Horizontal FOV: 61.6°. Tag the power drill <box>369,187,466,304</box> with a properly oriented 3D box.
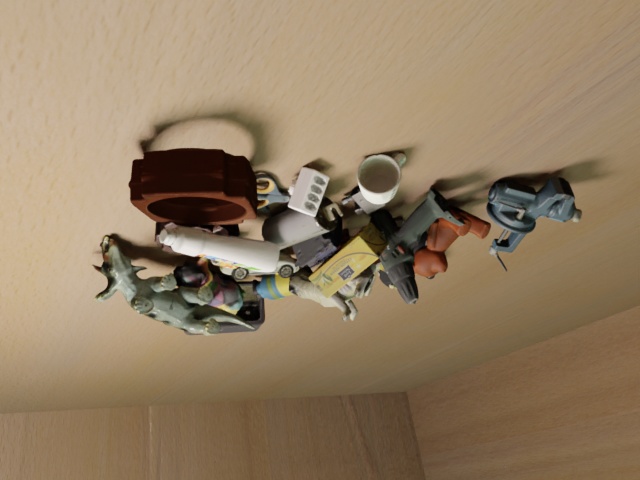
[{"bbox_3d":[0.221,0.000,1.202,0.086,0.232,0.207,12,131,-46],"label":"power drill"}]

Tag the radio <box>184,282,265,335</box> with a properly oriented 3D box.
[{"bbox_3d":[-0.272,0.191,1.507,0.230,0.131,0.073,0,155,-19],"label":"radio"}]

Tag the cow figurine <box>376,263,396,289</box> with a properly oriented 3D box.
[{"bbox_3d":[0.182,0.077,1.471,0.068,0.098,0.167,-11,156,18],"label":"cow figurine"}]

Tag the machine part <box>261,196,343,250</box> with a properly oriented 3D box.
[{"bbox_3d":[-0.046,-0.035,1.151,0.079,0.079,0.243,14,156,-41],"label":"machine part"}]

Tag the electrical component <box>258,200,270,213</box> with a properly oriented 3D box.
[{"bbox_3d":[-0.150,-0.071,1.130,0.063,0.021,0.094,-24,152,27],"label":"electrical component"}]

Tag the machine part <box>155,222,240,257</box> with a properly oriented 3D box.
[{"bbox_3d":[-0.262,-0.026,1.148,0.179,0.056,0.179,-8,153,-4],"label":"machine part"}]

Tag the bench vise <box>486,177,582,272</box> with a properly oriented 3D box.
[{"bbox_3d":[0.482,-0.047,1.269,0.224,0.129,0.240,6,134,-14],"label":"bench vise"}]

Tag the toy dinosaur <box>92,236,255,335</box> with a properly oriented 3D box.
[{"bbox_3d":[-0.359,0.146,1.265,0.192,0.131,0.404,2,152,47],"label":"toy dinosaur"}]

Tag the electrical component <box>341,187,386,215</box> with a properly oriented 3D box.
[{"bbox_3d":[0.108,-0.092,1.160,0.078,0.045,0.102,40,129,-22],"label":"electrical component"}]

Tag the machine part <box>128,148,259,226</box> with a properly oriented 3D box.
[{"bbox_3d":[-0.215,-0.090,0.948,0.202,0.087,0.201,-3,167,2],"label":"machine part"}]

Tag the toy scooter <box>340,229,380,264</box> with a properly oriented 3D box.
[{"bbox_3d":[0.091,0.013,1.336,0.184,0.075,0.135,-3,154,-3],"label":"toy scooter"}]

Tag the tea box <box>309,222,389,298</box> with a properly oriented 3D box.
[{"bbox_3d":[0.065,0.045,1.202,0.169,0.068,0.098,-40,-179,29],"label":"tea box"}]

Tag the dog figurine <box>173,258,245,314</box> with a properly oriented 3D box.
[{"bbox_3d":[-0.277,0.111,1.368,0.191,0.108,0.219,4,149,-14],"label":"dog figurine"}]

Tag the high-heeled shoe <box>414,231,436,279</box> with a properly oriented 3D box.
[{"bbox_3d":[0.298,0.032,1.486,0.248,0.086,0.145,-5,129,-53],"label":"high-heeled shoe"}]

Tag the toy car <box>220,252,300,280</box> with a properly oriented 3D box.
[{"bbox_3d":[-0.149,0.061,1.346,0.202,0.056,0.074,-2,-162,-18],"label":"toy car"}]

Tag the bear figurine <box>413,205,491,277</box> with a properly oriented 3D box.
[{"bbox_3d":[0.295,0.019,1.282,0.120,0.132,0.195,10,108,-40],"label":"bear figurine"}]

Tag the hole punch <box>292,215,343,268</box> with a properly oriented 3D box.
[{"bbox_3d":[-0.003,-0.004,1.227,0.092,0.116,0.142,3,154,-42],"label":"hole punch"}]

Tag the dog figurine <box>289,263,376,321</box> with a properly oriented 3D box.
[{"bbox_3d":[0.028,0.094,1.342,0.191,0.172,0.121,31,173,19],"label":"dog figurine"}]

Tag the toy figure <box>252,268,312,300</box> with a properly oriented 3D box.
[{"bbox_3d":[-0.098,0.119,1.467,0.180,0.089,0.082,-21,158,17],"label":"toy figure"}]
